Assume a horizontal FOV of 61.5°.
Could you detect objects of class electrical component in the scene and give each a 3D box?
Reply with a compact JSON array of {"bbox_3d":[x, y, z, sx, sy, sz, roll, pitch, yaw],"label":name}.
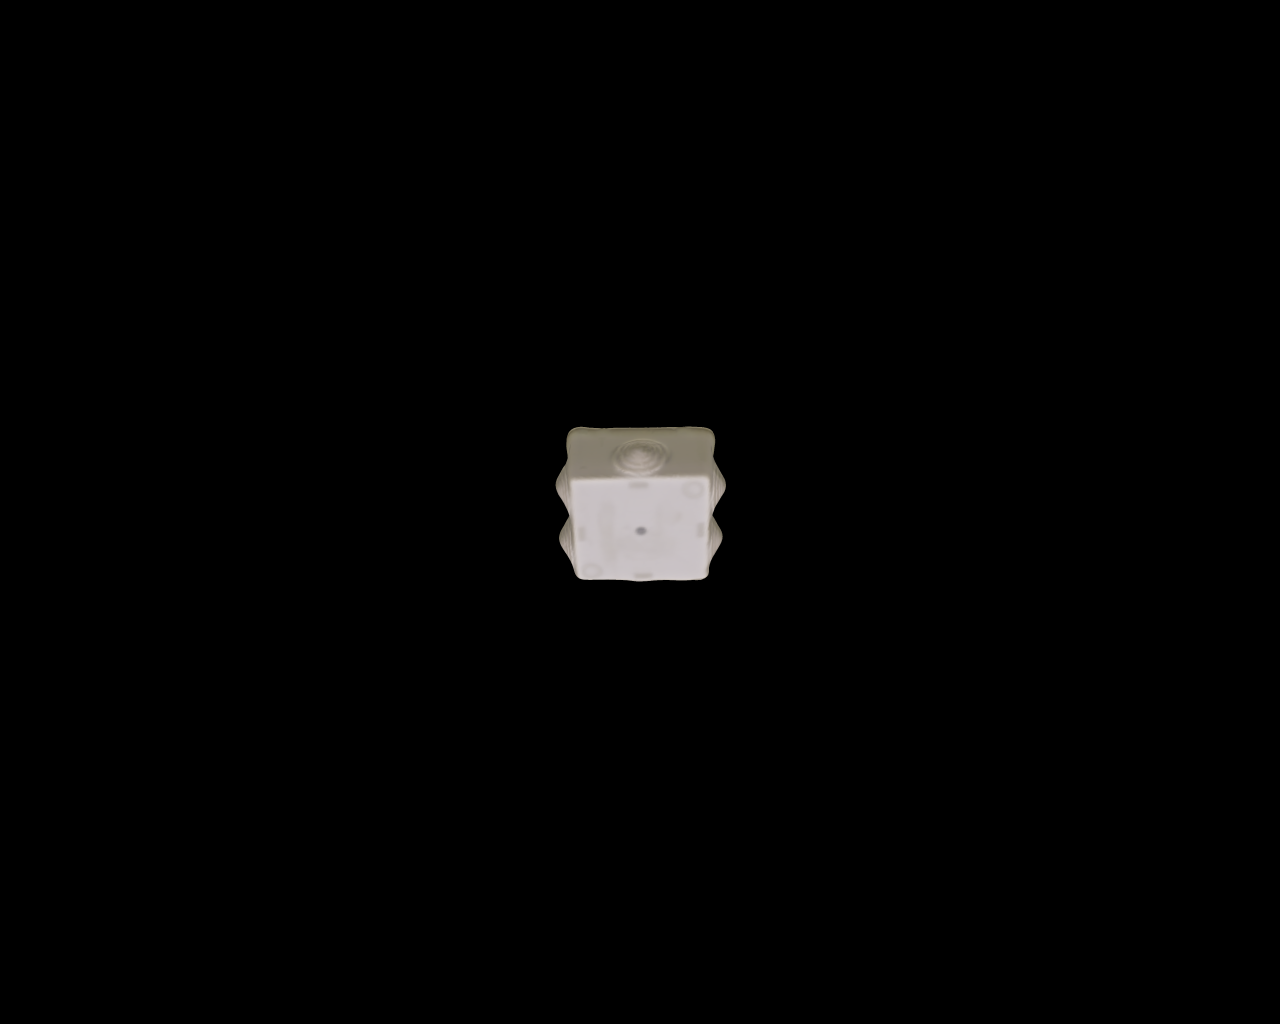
[{"bbox_3d":[0.001,-0.003,0.650,0.100,0.099,0.048,0,40,0],"label":"electrical component"}]
